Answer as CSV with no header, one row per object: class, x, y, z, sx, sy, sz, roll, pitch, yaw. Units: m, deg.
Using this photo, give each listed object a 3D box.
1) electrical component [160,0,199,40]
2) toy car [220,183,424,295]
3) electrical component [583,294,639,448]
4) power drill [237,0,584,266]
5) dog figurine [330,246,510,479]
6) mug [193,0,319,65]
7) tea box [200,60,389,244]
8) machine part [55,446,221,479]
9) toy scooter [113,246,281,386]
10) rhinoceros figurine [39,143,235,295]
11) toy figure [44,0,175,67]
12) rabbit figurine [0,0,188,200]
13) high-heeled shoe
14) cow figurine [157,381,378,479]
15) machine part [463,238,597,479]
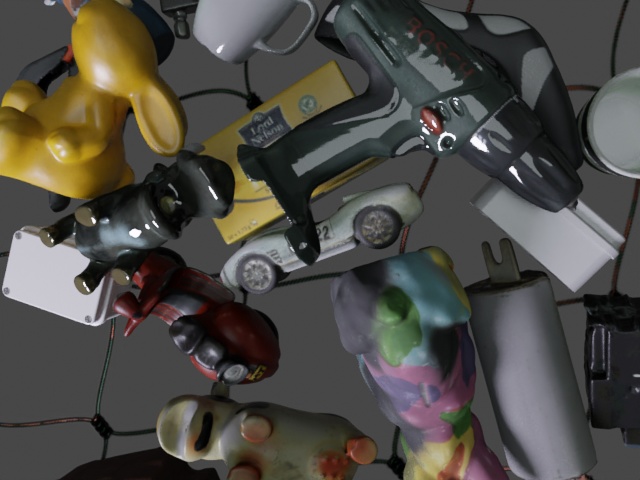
electrical component,-0.128,-0.250,0.535,0.063,0.021,0.094,-6,92,10
toy car,-0.001,-0.002,0.503,0.202,0.073,0.056,-21,93,11
electrical component,0.285,0.113,0.449,0.115,0.058,0.134,-4,112,25
power drill,0.053,-0.067,0.416,0.207,0.086,0.232,-36,84,12
dog figurine,0.090,0.128,0.450,0.108,0.191,0.219,-18,75,5
mug,-0.060,-0.213,0.502,0.109,0.081,0.107,40,110,-2
tea box,-0.031,-0.077,0.506,0.170,0.068,0.098,-31,88,12
machine part,-0.189,0.327,0.553,0.201,0.087,0.201,-15,90,10
toy scooter,-0.120,0.075,0.499,0.184,0.135,0.075,39,98,4
rhinoceros figurine,-0.152,-0.017,0.461,0.190,0.112,0.073,-19,107,35
toy figure,-0.218,-0.231,0.533,0.154,0.058,0.064,36,123,3
rabbit figurine,-0.199,-0.124,0.487,0.162,0.122,0.173,24,106,-18
high-heeled shoe,0.106,-0.138,0.468,0.145,0.086,0.249,-31,78,5
cow figurine,-0.056,0.186,0.510,0.195,0.127,0.085,14,83,-7
machine part,0.184,0.117,0.478,0.079,0.079,0.243,-16,92,11
